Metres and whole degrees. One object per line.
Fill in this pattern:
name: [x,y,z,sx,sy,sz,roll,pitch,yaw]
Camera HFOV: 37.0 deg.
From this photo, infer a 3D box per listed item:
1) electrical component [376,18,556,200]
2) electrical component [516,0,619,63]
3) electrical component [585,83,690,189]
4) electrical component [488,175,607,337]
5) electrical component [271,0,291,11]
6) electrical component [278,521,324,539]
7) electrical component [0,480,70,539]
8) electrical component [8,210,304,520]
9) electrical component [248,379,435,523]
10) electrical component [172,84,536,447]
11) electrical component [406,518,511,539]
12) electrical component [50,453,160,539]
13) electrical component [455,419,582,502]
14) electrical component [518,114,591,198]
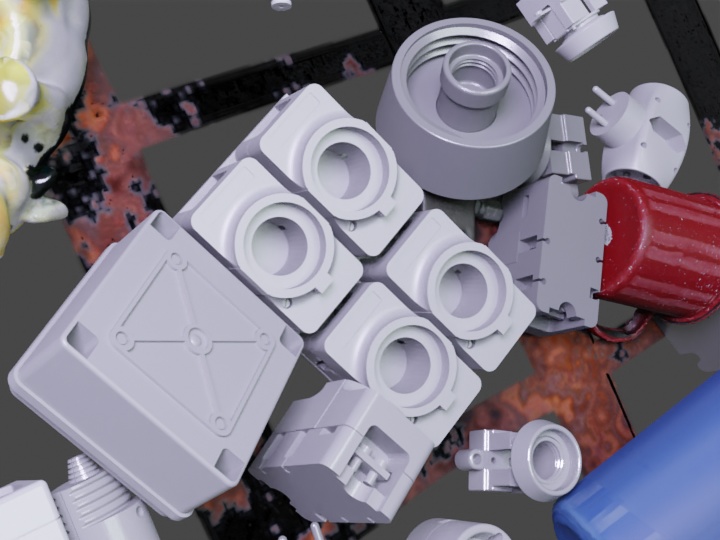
electrical component: [0.066,-0.104,0.651,0.108,0.060,0.108,2,60,-4]
electrical component: [0.149,-0.180,0.756,0.066,0.048,0.055,-34,90,-33]
electrical component: [0.191,-0.100,0.765,0.079,0.043,0.077,33,64,-22]
electrical component: [0.118,-0.007,0.692,0.050,0.056,0.089,18,70,-27]
electrical component: [-0.048,-0.193,0.640,0.040,0.040,0.078,3,78,-31]
electrical component: [-0.021,0.170,0.560,0.138,0.052,0.073,-18,89,-23]
electrical component: [-0.173,0.146,0.485,0.083,0.047,0.075,-23,92,-33]
electrical component: [-0.096,0.045,0.528,0.109,0.056,0.108,44,38,-16]
electrical component: [-0.009,0.096,0.570,0.050,0.089,0.055,43,61,-17]
electrical component: [0.000,0.000,0.602,0.186,0.060,0.105,44,73,-16]
electrical component: [0.059,0.171,0.621,0.055,0.047,0.055,8,75,-30]
electrical component: [-0.122,0.128,0.522,0.043,0.043,0.081,-23,92,-33]
electrical component: [0.101,0.116,0.654,0.066,0.055,0.048,10,74,-29]
electrical component: [0.119,-0.079,0.715,0.055,0.048,0.066,1,79,-39]
